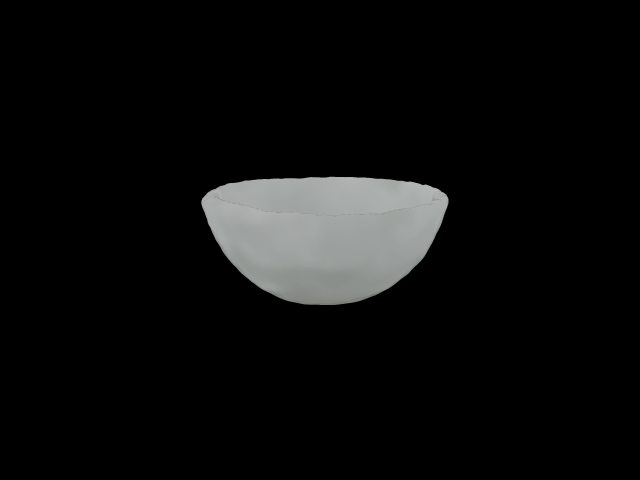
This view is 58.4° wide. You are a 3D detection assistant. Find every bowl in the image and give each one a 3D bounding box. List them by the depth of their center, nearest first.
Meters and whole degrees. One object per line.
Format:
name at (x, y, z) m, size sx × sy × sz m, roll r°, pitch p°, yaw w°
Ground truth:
bowl at (0.004, 0.001, 0.400) m, size 0.167 × 0.075 × 0.167 m, roll 0°, pitch 14°, yaw 0°
